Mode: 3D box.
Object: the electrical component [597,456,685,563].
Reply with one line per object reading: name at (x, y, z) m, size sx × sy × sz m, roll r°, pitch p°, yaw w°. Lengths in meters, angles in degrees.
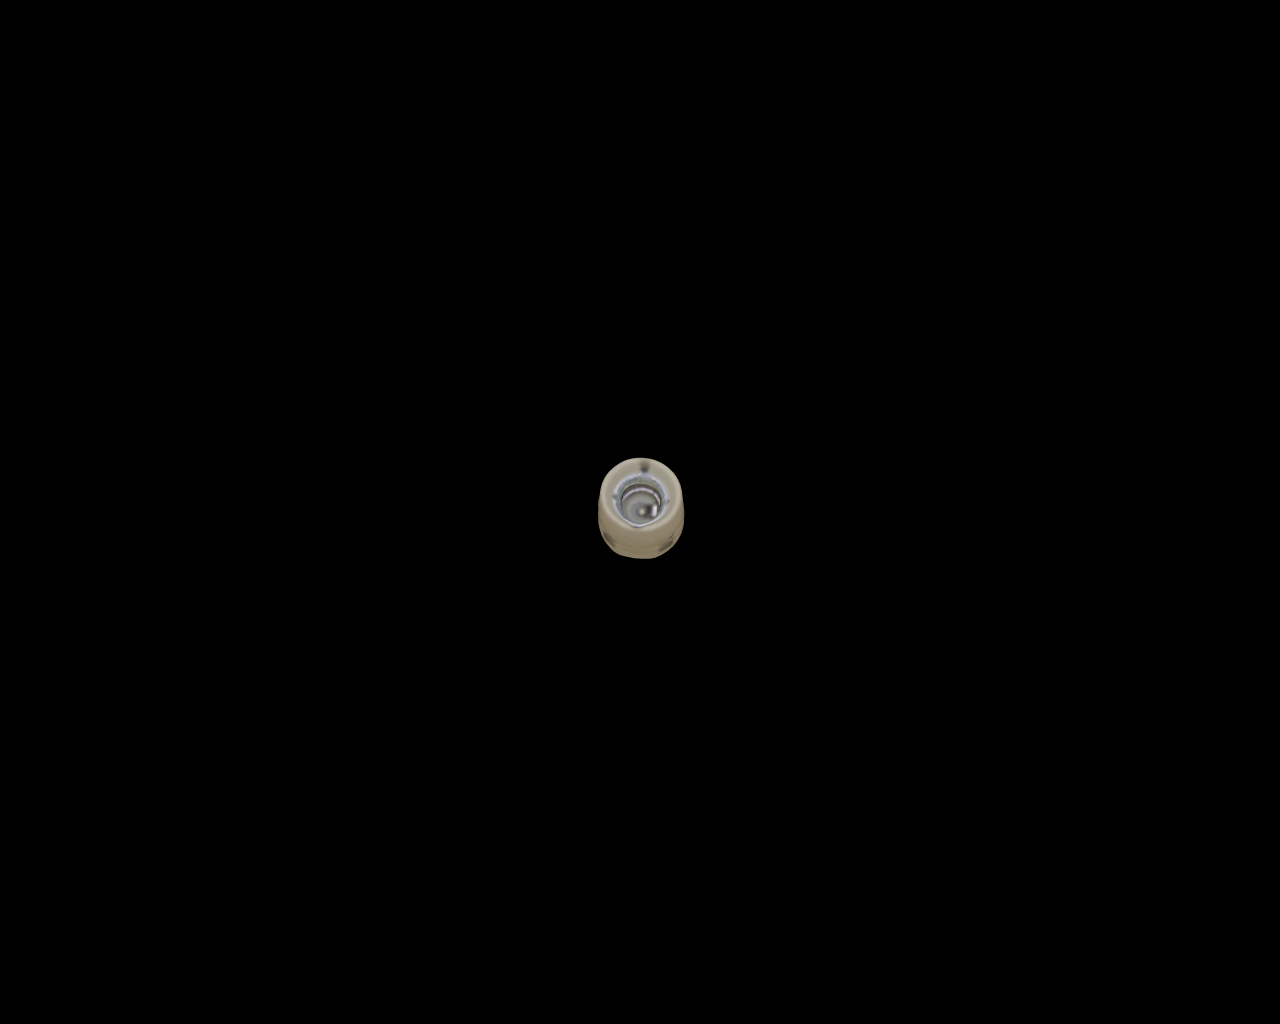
electrical component at (0.001, -0.003, 0.650) m, size 0.055 × 0.055 × 0.047 m, roll 0°, pitch -21°, yaw 0°
